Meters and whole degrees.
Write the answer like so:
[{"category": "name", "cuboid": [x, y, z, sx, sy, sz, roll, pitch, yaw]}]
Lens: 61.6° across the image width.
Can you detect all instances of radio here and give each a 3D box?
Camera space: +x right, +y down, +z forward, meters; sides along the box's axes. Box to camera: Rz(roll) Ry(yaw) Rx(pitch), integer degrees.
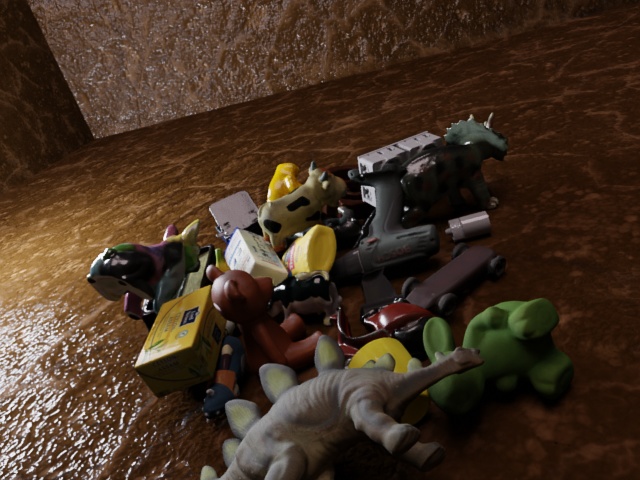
[{"category": "radio", "cuboid": [-0.278, 0.103, 1.100, 0.131, 0.073, 0.230, -16, 26, 4]}]

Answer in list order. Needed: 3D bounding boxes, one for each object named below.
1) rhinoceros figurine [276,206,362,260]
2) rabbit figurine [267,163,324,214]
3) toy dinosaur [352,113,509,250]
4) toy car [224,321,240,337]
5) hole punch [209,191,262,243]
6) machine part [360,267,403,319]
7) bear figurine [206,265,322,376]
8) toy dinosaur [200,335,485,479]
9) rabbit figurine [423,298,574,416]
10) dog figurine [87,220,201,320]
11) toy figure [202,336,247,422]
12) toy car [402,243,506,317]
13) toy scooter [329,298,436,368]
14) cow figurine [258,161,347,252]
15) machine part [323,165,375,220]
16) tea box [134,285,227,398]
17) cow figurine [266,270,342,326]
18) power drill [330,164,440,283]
[{"category": "rhinoceros figurine", "cuboid": [-0.002, -0.003, 1.149, 0.190, 0.073, 0.112, -16, 37, 0]}, {"category": "rabbit figurine", "cuboid": [-0.038, -0.107, 1.327, 0.173, 0.121, 0.162, 8, 33, 9]}, {"category": "toy dinosaur", "cuboid": [0.232, -0.126, 1.095, 0.405, 0.192, 0.131, -25, 24, -17]}, {"category": "toy car", "cuboid": [-0.194, 0.172, 0.930, 0.074, 0.056, 0.202, -7, 27, 22]}, {"category": "hole punch", "cuboid": [-0.205, -0.044, 1.353, 0.142, 0.092, 0.116, -24, 57, -18]}, {"category": "machine part", "cuboid": [0.100, 0.098, 0.912, 0.084, 0.039, 0.139, -20, 27, 7]}, {"category": "bear figurine", "cuboid": [-0.084, 0.112, 0.821, 0.132, 0.195, 0.120, -29, 25, -23]}, {"category": "toy dinosaur", "cuboid": [-0.028, 0.235, 0.615, 0.471, 0.105, 0.199, -31, 34, 3]}, {"category": "rabbit figurine", "cuboid": [0.194, 0.143, 0.666, 0.170, 0.121, 0.159, -26, 20, -22]}, {"category": "dog figurine", "cuboid": [-0.303, 0.031, 0.993, 0.109, 0.191, 0.219, -12, 43, 28]}, {"category": "toy figure", "cuboid": [-0.145, 0.209, 0.817, 0.058, 0.064, 0.154, -20, 28, 8]}, {"category": "toy car", "cuboid": [0.220, 0.066, 0.880, 0.202, 0.053, 0.089, -31, 39, -33]}, {"category": "toy scooter", "cuboid": [0.078, 0.137, 0.805, 0.184, 0.075, 0.135, -24, 30, -4]}, {"category": "cow figurine", "cuboid": [-0.035, -0.074, 1.085, 0.195, 0.127, 0.086, -26, 40, -11]}, {"category": "machine part", "cuboid": [0.075, -0.110, 1.250, 0.179, 0.056, 0.179, 3, 39, -2]}, {"category": "tea box", "cuboid": [-0.209, 0.152, 0.835, 0.098, 0.068, 0.170, -23, 23, 8]}, {"category": "cow figurine", "cuboid": [-0.050, 0.099, 0.937, 0.167, 0.098, 0.068, -7, 34, 21]}, {"category": "power drill", "cuboid": [0.100, -0.032, 1.009, 0.232, 0.086, 0.207, -10, 70, 18]}]
